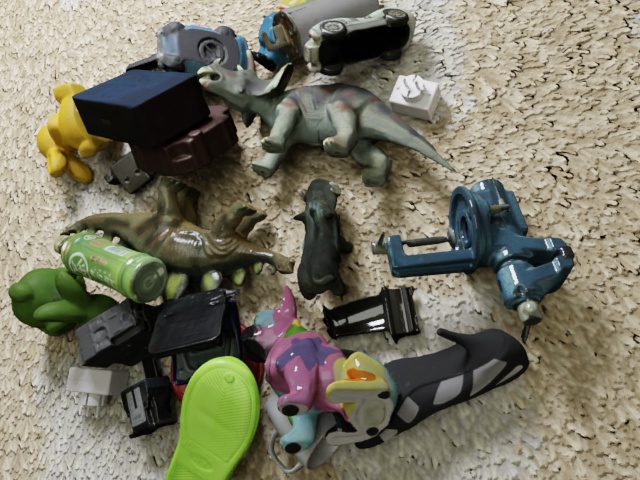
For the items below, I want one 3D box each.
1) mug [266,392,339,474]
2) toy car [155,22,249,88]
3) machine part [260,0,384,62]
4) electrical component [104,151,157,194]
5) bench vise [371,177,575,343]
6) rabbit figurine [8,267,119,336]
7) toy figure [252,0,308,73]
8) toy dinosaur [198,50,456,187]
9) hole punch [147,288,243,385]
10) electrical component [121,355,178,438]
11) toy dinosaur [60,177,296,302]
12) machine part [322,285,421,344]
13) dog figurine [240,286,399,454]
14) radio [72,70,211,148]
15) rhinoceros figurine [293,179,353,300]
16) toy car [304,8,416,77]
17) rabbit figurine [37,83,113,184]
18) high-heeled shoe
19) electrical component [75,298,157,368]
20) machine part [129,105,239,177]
[{"bbox_3d":[-0.030,0.260,0.751,0.107,0.080,0.109,39,92,34],"label":"mug"},{"bbox_3d":[-0.211,-0.312,0.948,0.162,0.103,0.109,0,78,-24],"label":"toy car"},{"bbox_3d":[0.012,-0.351,0.865,0.243,0.079,0.079,-32,64,-26],"label":"machine part"},{"bbox_3d":[-0.339,-0.129,0.977,0.102,0.045,0.078,-42,95,6],"label":"electrical component"},{"bbox_3d":[0.191,0.019,0.708,0.241,0.128,0.223,-5,65,-1],"label":"bench vise"},{"bbox_3d":[-0.406,0.101,0.889,0.170,0.159,0.121,15,70,6],"label":"rabbit figurine"},{"bbox_3d":[-0.045,-0.371,0.928,0.082,0.089,0.180,41,98,28],"label":"toy figure"},{"bbox_3d":[0.014,-0.191,0.842,0.405,0.131,0.192,10,66,10],"label":"toy dinosaur"},{"bbox_3d":[-0.171,0.138,0.772,0.142,0.092,0.116,-16,37,10],"label":"hole punch"},{"bbox_3d":[-0.269,0.238,0.836,0.075,0.047,0.119,-28,70,32],"label":"electrical component"},{"bbox_3d":[-0.245,0.001,0.878,0.472,0.105,0.198,16,84,26],"label":"toy dinosaur"},{"bbox_3d":[0.072,0.112,0.777,0.139,0.039,0.084,-10,78,14],"label":"machine part"},{"bbox_3d":[-0.008,0.156,0.721,0.192,0.108,0.219,-10,36,-4],"label":"dog figurine"},{"bbox_3d":[-0.295,-0.221,0.882,0.230,0.073,0.131,19,46,40],"label":"radio"},{"bbox_3d":[-0.002,-0.002,0.790,0.073,0.112,0.190,-10,54,20],"label":"rhinoceros figurine"},{"bbox_3d":[0.063,-0.310,0.836,0.202,0.073,0.056,-21,51,-23],"label":"toy car"},{"bbox_3d":[-0.465,-0.188,1.012,0.173,0.122,0.162,-11,81,30],"label":"rabbit figurine"},{"bbox_3d":[0.161,0.208,0.722,0.248,0.145,0.086,-56,21,23],"label":"high-heeled shoe"},{"bbox_3d":[-0.310,0.154,0.848,0.134,0.114,0.058,-33,64,10],"label":"electrical component"},{"bbox_3d":[-0.227,-0.172,0.895,0.179,0.055,0.179,-10,34,7],"label":"machine part"}]
